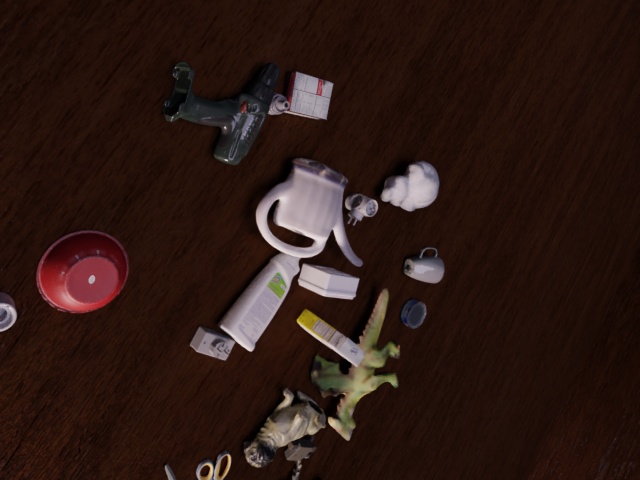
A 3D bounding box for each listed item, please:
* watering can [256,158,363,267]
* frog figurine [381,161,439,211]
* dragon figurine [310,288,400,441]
[{"bbox_3d":[0.004,-0.061,1.215,0.345,0.105,0.224,19,90,-40],"label":"watering can"},{"bbox_3d":[0.243,-0.144,1.386,0.161,0.124,0.135,-16,133,-48],"label":"frog figurine"},{"bbox_3d":[0.089,0.344,1.419,0.243,0.122,0.408,-5,97,-30],"label":"dragon figurine"}]
